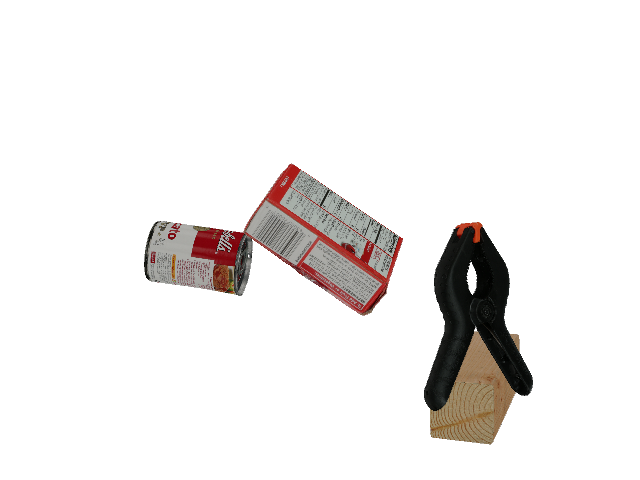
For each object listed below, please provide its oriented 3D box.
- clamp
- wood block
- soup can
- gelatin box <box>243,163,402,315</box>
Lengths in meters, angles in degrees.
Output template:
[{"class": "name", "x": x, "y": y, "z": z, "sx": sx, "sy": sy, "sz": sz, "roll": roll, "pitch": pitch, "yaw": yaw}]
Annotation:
[{"class": "clamp", "x": 0.133, "y": 0.072, "z": 0.969, "sx": 0.120, "sy": 0.171, "sz": 0.039, "roll": -14, "pitch": 2, "yaw": -38}, {"class": "wood block", "x": 0.227, "y": 0.209, "z": 1.551, "sx": 0.091, "sy": 0.090, "sz": 0.205, "roll": 3, "pitch": 16, "yaw": 19}, {"class": "soup can", "x": -0.130, "y": 0.019, "z": 1.142, "sx": 0.102, "sy": 0.068, "sz": 0.068, "roll": 8, "pitch": 1, "yaw": 8}, {"class": "gelatin box", "x": 0.004, "y": -0.002, "z": 0.644, "sx": 0.089, "sy": 0.030, "sz": 0.073, "roll": 35, "pitch": 23, "yaw": -4}]
